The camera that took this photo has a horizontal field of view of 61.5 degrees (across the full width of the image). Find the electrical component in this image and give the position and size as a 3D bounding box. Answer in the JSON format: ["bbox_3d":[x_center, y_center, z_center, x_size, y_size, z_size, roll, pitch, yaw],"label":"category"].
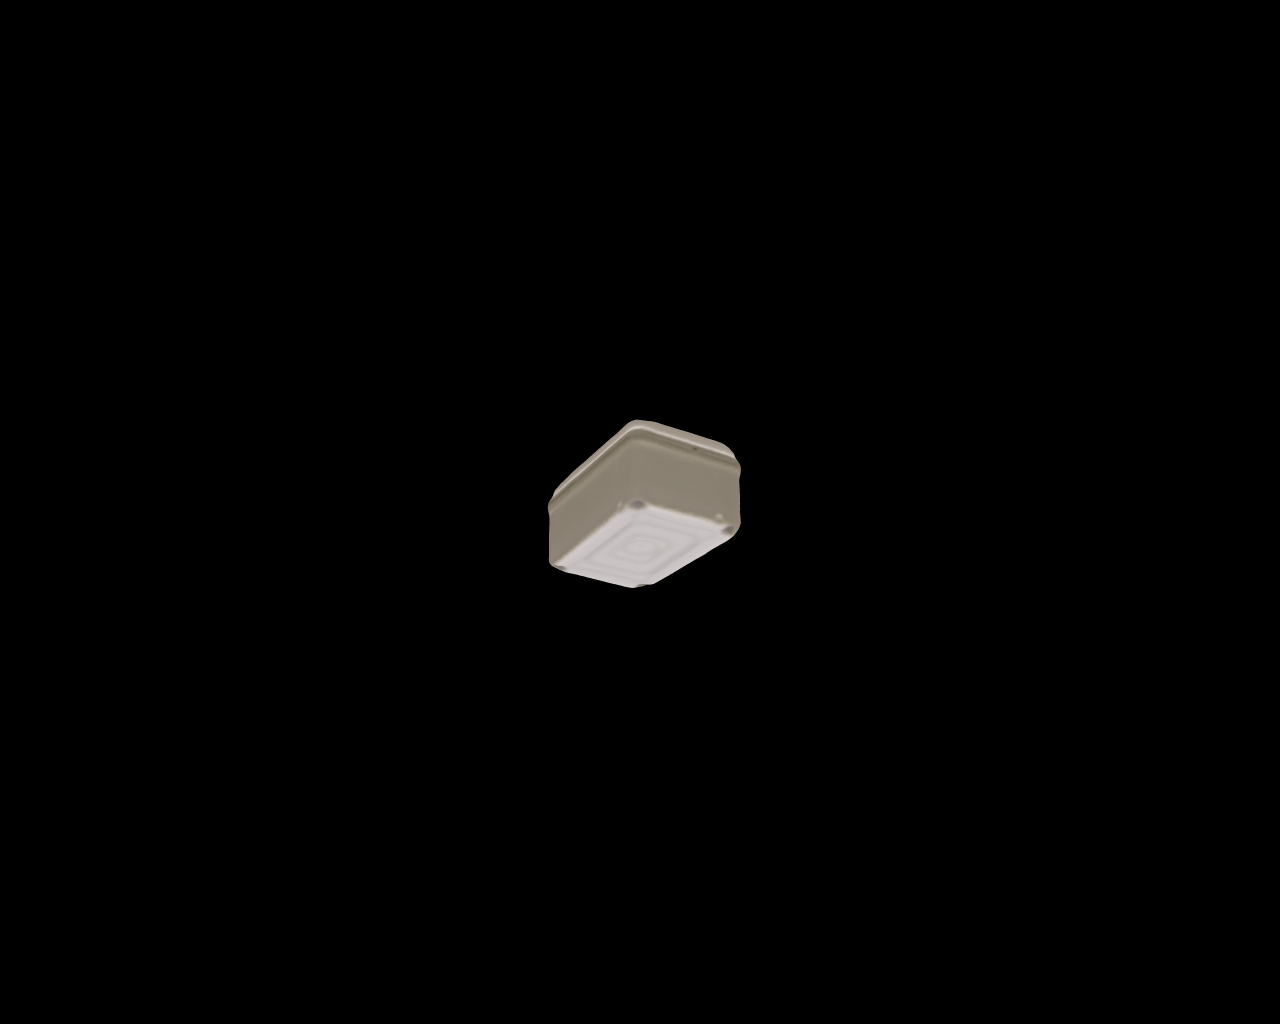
[{"bbox_3d":[0.001,-0.003,0.650,0.078,0.057,0.113,15,-30,-28],"label":"electrical component"}]
